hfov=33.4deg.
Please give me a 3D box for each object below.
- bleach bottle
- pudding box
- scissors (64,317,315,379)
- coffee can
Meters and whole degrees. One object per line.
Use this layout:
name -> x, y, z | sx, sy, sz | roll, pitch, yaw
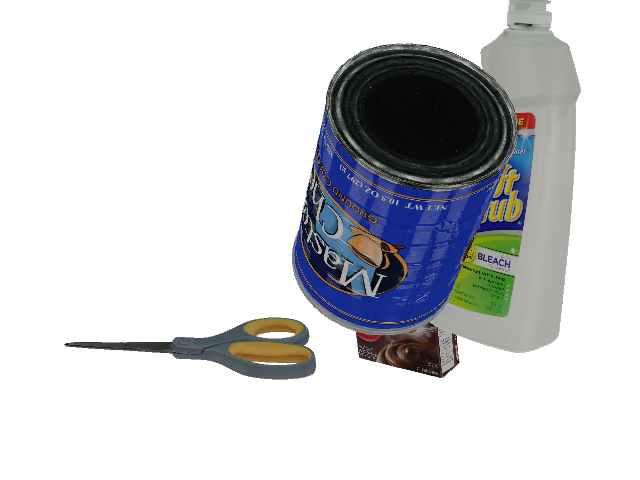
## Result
bleach bottle -> 0.138, -0.050, 0.788 | 0.067, 0.251, 0.103 | -13, 22, -42
pudding box -> 0.086, 0.085, 1.105 | 0.114, 0.090, 0.039 | 8, 25, 39
scissors -> -0.096, 0.080, 0.872 | 0.202, 0.016, 0.096 | 7, 22, 15
coffee can -> 0.043, -0.025, 0.607 | 0.102, 0.103, 0.140 | 0, -36, -10
